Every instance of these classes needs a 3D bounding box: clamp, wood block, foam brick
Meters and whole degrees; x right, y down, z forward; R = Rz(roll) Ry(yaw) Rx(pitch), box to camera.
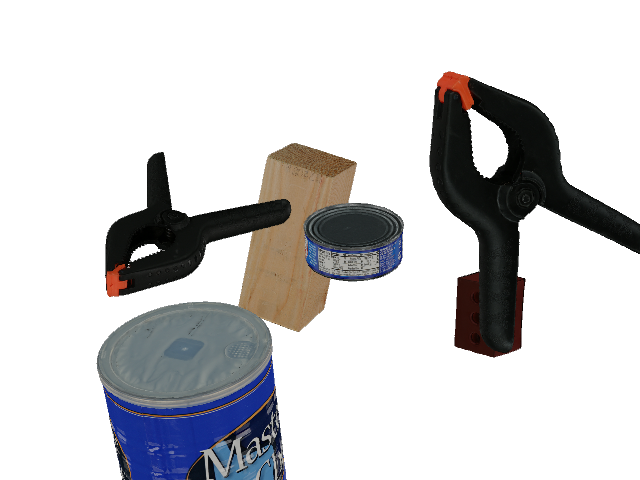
[{"bbox_3d":[-0.150,-0.016,1.036,0.165,0.036,0.209,25,40,23],"label":"clamp"},{"bbox_3d":[0.110,-0.018,0.635,0.120,0.171,0.039,-44,17,-8],"label":"clamp"},{"bbox_3d":[-0.030,-0.006,1.334,0.090,0.206,0.090,19,22,15],"label":"wood block"},{"bbox_3d":[0.175,0.075,1.107,0.053,0.078,0.051,12,18,42],"label":"foam brick"}]

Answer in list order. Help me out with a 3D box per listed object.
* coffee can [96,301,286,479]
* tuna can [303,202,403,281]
[{"bbox_3d":[-0.074,0.123,0.655,0.103,0.140,0.103,-4,28,2],"label":"coffee can"},{"bbox_3d":[0.029,0.001,0.916,0.086,0.034,0.086,-2,28,1],"label":"tuna can"}]
